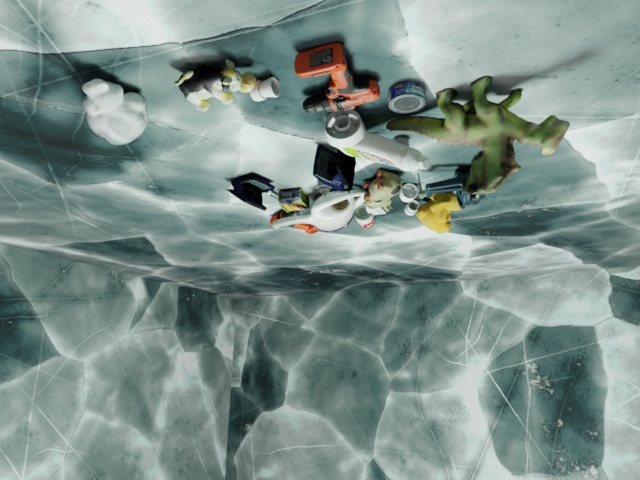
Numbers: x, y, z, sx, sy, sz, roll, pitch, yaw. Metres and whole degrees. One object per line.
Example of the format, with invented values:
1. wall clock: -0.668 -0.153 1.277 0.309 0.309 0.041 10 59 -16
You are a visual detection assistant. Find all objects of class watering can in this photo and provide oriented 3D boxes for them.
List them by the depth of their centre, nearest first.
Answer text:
1. watering can: 0.005 -0.090 1.791 0.348 0.105 0.221 -21 163 -5

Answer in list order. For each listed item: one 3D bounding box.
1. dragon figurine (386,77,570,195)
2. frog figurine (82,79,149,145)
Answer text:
1. dragon figurine: 0.346 -0.221 1.172 0.407 0.246 0.121 -14 162 34
2. frog figurine: -0.463 -0.297 1.170 0.139 0.124 0.156 -28 163 -22
